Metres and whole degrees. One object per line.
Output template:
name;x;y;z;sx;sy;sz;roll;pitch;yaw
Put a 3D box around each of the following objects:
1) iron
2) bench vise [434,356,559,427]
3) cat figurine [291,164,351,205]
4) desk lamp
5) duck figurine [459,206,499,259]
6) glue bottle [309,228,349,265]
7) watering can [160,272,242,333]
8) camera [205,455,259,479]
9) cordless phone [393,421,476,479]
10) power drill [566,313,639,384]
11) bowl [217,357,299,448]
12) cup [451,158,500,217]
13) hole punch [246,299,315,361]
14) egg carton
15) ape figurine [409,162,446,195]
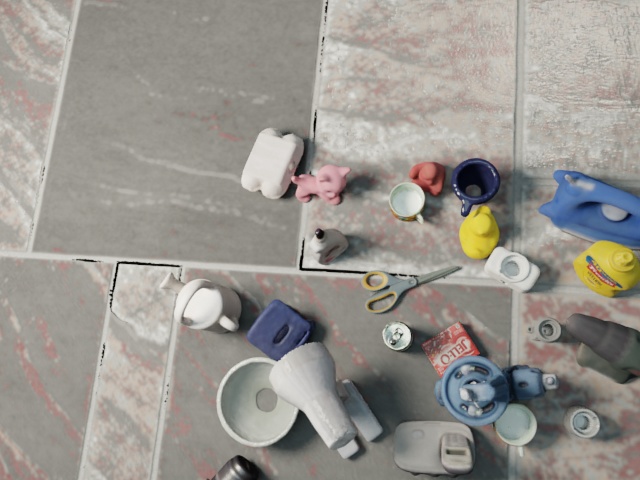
iron;0.551;-0.057;1.055;0.257;0.141;0.119;22;82;15
bench vise;0.302;0.246;0.993;0.207;0.220;0.121;-27;74;4
cat figurine;0.003;-0.120;1.185;0.127;0.118;0.067;4;78;12
desk lamp;0.016;0.295;1.039;0.118;0.214;0.203;-37;73;1
duck figurine;0.314;-0.018;1.120;0.077;0.086;0.104;10;79;13
glue bottle;0.010;0.004;1.126;0.078;0.173;0.037;-41;73;0
watering can;-0.240;0.127;1.135;0.172;0.194;0.101;10;79;13
camera;-0.174;0.494;1.088;0.143;0.101;0.137;41;87;16
cordless phone;0.199;0.372;1.001;0.147;0.185;0.094;-4;77;10
power drill;0.510;0.194;0.971;0.229;0.208;0.076;23;83;15
bowl;-0.114;0.317;1.130;0.167;0.075;0.167;-2;77;10
cup;0.302;-0.093;1.134;0.091;0.095;0.118;17;81;14
hole punch;-0.076;0.184;1.145;0.101;0.091;0.109;36;86;16
egg carton;-0.101;-0.166;1.240;0.107;0.069;0.150;19;82;14
ape figurine;0.221;-0.130;1.160;0.076;0.092;0.077;-33;74;2
